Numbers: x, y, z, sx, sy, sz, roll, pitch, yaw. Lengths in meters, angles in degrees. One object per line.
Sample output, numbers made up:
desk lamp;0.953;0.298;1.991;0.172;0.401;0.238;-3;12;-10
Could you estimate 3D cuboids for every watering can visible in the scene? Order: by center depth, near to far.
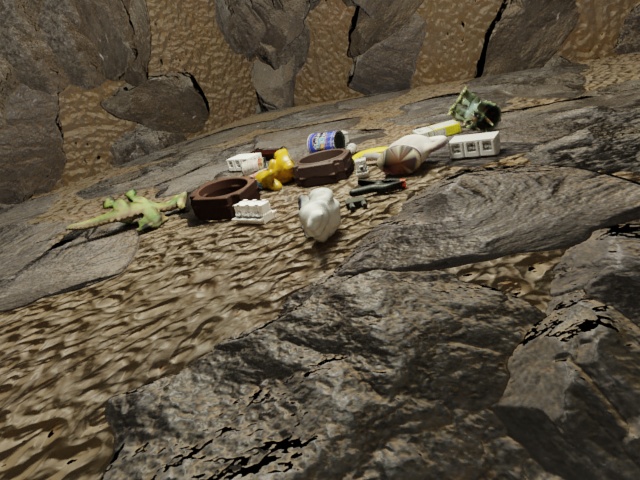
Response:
watering can;0.263;-0.289;1.763;0.346;0.103;0.228;-10;19;35

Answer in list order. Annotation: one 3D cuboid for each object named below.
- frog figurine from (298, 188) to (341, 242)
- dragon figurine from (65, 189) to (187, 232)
frog figurine;0.004;-0.065;1.282;0.122;0.138;0.159;12;-5;-12
dragon figurine;-0.660;-0.086;1.833;0.244;0.120;0.416;18;37;42
